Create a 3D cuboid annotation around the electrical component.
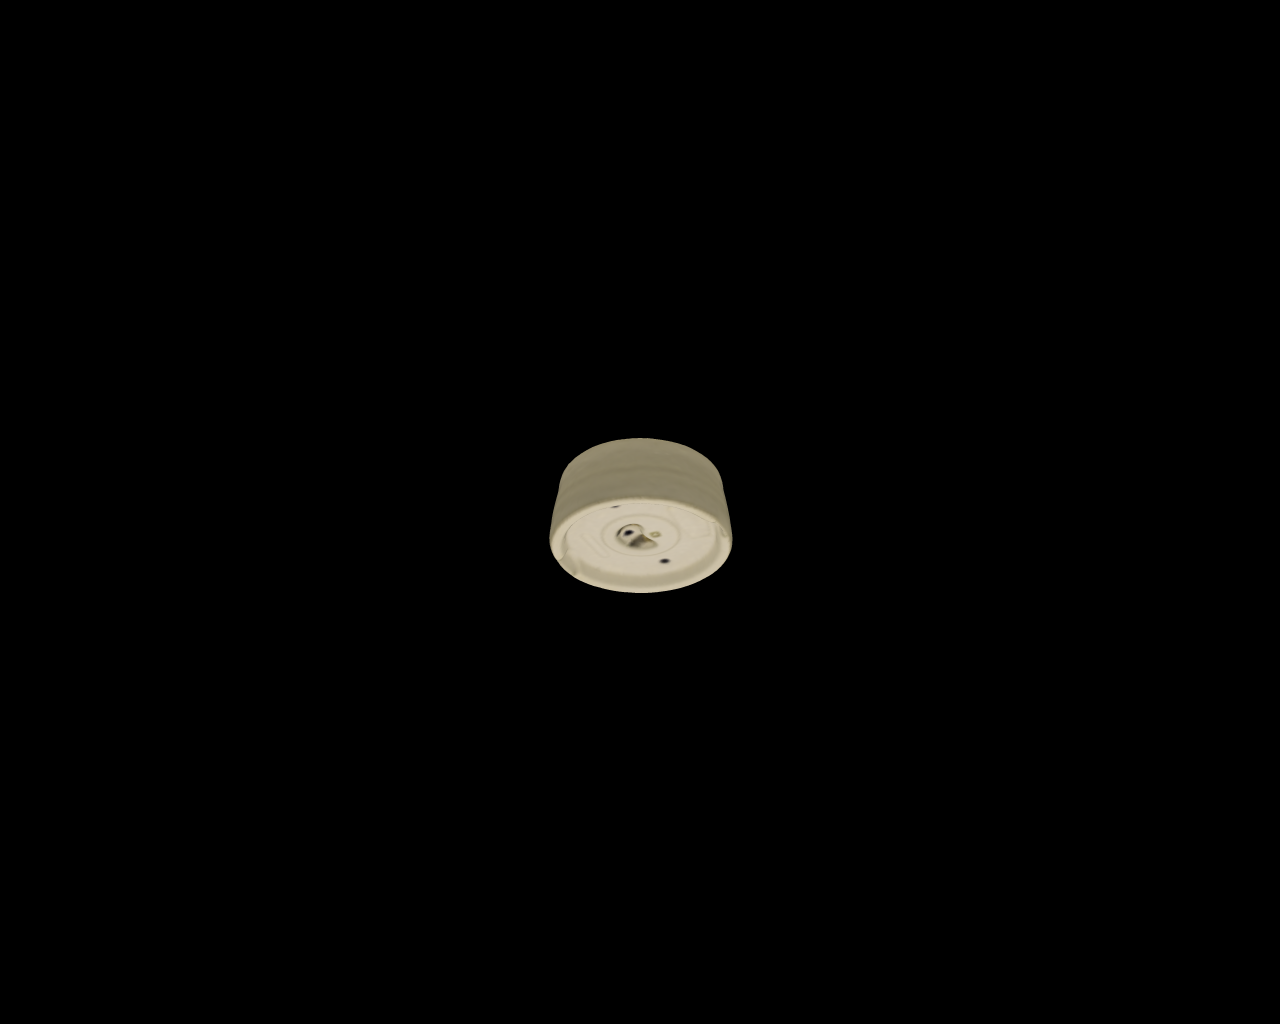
[{"bbox_3d":[0.001,-0.003,0.650,0.108,0.060,0.108,0,-33,0],"label":"electrical component"}]
